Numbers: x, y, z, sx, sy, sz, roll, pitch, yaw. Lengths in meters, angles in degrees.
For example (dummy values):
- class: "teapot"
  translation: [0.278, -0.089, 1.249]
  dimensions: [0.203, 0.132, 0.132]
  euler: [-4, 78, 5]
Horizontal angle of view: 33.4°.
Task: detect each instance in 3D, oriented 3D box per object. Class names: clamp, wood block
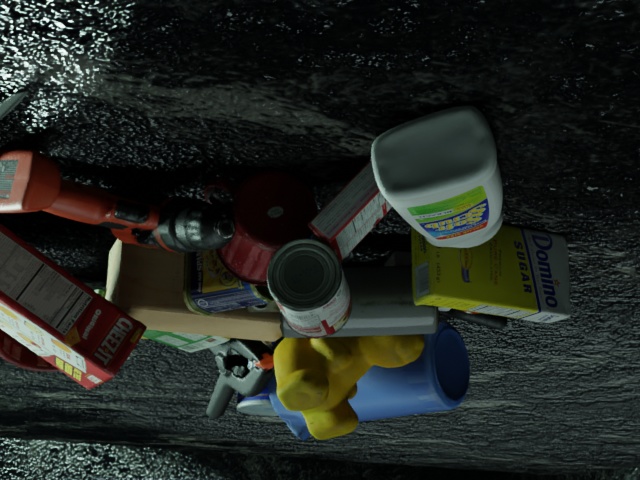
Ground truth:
- class: "clamp"
  translation: [0.151, 0.088, 1.392]
  dimensions: [0.120, 0.039, 0.171]
  euler: [-15, 149, 42]
- class: "clamp"
  translation: [-0.116, 0.168, 1.401]
  dimensions: [0.036, 0.164, 0.210]
  euler: [-20, -167, -33]
- class: "wood block"
  translation: [-0.134, 0.055, 1.219]
  dimensions: [0.205, 0.090, 0.091]
  euler: [8, 161, -18]

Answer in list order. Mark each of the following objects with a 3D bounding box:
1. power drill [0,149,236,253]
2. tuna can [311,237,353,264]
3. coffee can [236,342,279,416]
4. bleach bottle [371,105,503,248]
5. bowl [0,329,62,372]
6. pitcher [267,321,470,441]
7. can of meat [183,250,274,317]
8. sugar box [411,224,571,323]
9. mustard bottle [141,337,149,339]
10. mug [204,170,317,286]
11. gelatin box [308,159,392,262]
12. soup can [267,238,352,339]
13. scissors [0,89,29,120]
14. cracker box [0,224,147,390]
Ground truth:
- class: "power drill"
  translation: [-0.189, -0.029, 0.956]
  dimensions: [0.187, 0.057, 0.185]
  euler: [19, 170, -38]
- class: "tuna can"
  translation: [-0.007, 0.001, 1.133]
  dimensions: [0.086, 0.034, 0.086]
  euler: [1, 163, 0]
- class: "coffee can"
  translation: [-0.063, 0.167, 1.482]
  dimensions: [0.103, 0.140, 0.103]
  euler: [1, 162, 0]
- class: "bleach bottle"
  translation: [0.124, -0.040, 0.952]
  dimensions: [0.103, 0.068, 0.250]
  euler: [-16, 162, 14]
- class: "bowl"
  translation: [-0.338, 0.100, 1.365]
  dimensions: [0.162, 0.055, 0.162]
  euler: [-9, 137, -8]
- class: "pitcher"
  translation: [0.063, 0.158, 1.358]
  dimensions: [0.243, 0.149, 0.144]
  euler: [-11, -165, 35]
- class: "can of meat"
  translation: [-0.089, 0.021, 1.092]
  dimensions: [0.084, 0.102, 0.057]
  euler: [-11, 158, 27]
- class: "sugar box"
  translation: [0.181, 0.030, 1.119]
  dimensions: [0.176, 0.093, 0.048]
  euler: [8, 162, -23]
- class: "mustard bottle"
  translation: [-0.213, 0.090, 1.384]
  dimensions: [0.096, 0.058, 0.192]
  euler: [13, 159, -26]
- class: "mug"
  translation: [-0.058, -0.021, 1.001]
  dimensions: [0.117, 0.093, 0.082]
  euler: [37, 155, 4]
- class: "gelatin box"
  translation: [0.031, -0.026, 0.969]
  dimensions: [0.030, 0.089, 0.073]
  euler: [41, 171, 16]
- class: "soup can"
  translation: [-0.008, 0.045, 0.966]
  dimensions: [0.068, 0.068, 0.102]
  euler: [-1, 161, 7]
- class: "scissors"
  translation: [-0.305, -0.092, 0.883]
  dimensions: [0.096, 0.016, 0.202]
  euler: [8, 161, -22]
- class: "cracker box"
  translation: [-0.299, 0.065, 1.126]
  dimensions: [0.213, 0.072, 0.164]
  euler: [37, 158, -10]
